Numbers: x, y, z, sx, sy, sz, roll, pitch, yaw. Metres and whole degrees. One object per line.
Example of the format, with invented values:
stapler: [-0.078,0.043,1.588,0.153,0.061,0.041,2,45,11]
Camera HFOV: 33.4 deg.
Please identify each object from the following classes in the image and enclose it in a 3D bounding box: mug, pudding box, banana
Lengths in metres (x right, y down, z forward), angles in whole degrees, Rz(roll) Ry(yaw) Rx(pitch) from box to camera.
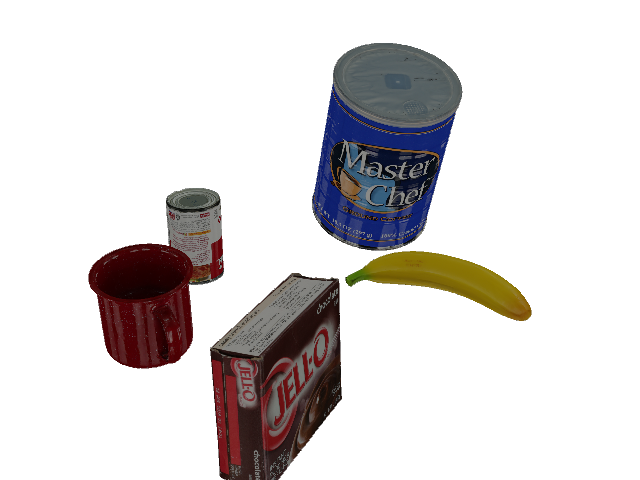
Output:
mug: [-0.152,0.067,0.960,0.093,0.081,0.117,-20,37,-27]
pudding box: [-0.024,0.082,0.652,0.039,0.090,0.113,9,26,20]
banana: [0.129,0.044,1.114,0.198,0.037,0.069,9,47,23]

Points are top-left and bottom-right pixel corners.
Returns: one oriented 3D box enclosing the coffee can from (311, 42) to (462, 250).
coffee can: [0.052,-0.076,0.883,0.102,0.140,0.103,5,44,-5]

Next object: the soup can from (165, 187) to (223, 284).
soup can: [-0.155,-0.006,1.314,0.068,0.102,0.068,0,26,0]
